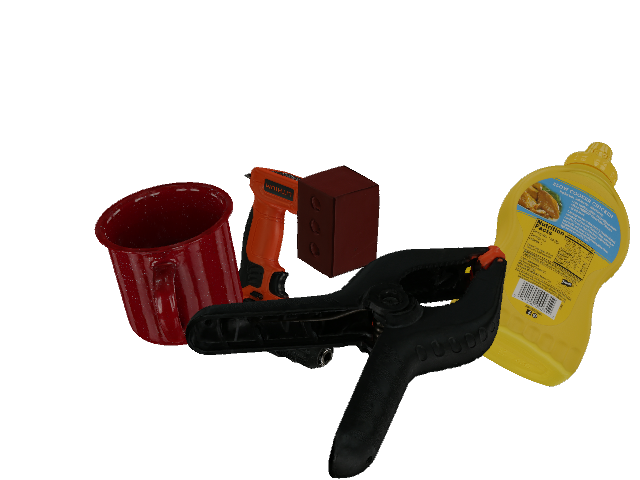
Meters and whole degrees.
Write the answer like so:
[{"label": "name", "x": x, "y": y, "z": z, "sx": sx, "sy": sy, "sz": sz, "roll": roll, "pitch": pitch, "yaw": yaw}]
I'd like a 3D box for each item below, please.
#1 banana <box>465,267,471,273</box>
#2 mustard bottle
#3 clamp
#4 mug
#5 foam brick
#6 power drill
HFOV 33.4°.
[{"label": "banana", "x": 0.175, "y": 0.063, "z": 1.077, "sx": 0.198, "sy": 0.069, "sz": 0.037, "roll": 14, "pitch": -37, "yaw": 26}, {"label": "mustard bottle", "x": 0.171, "y": 0.003, "z": 0.775, "sx": 0.096, "sy": 0.191, "sz": 0.058, "roll": 29, "pitch": -26, "yaw": 4}, {"label": "clamp", "x": 0.034, "y": 0.049, "z": 0.516, "sx": 0.171, "sy": 0.039, "sz": 0.120, "roll": -19, "pitch": 46, "yaw": -25}, {"label": "mug", "x": -0.097, "y": 0.023, "z": 0.717, "sx": 0.093, "sy": 0.081, "sz": 0.117, "roll": -10, "pitch": 30, "yaw": -1}, {"label": "foam brick", "x": 0.015, "y": -0.017, "z": 0.928, "sx": 0.051, "sy": 0.078, "sz": 0.053, "roll": -16, "pitch": 30, "yaw": -32}, {"label": "power drill", "x": -0.040, "y": 0.027, "z": 1.141, "sx": 0.185, "sy": 0.188, "sz": 0.057, "roll": 24, "pitch": 10, "yaw": 35}]
